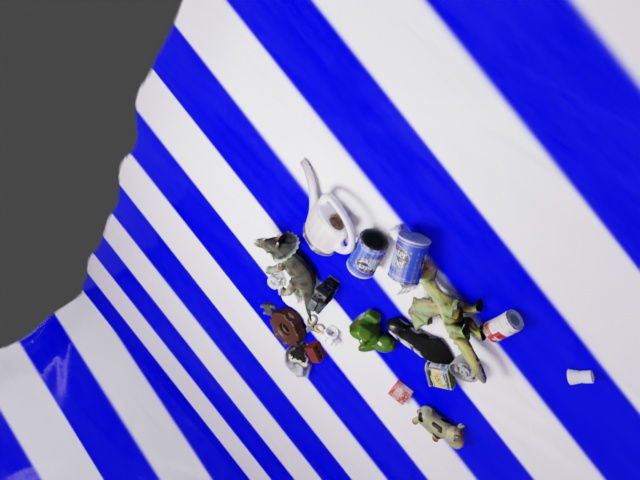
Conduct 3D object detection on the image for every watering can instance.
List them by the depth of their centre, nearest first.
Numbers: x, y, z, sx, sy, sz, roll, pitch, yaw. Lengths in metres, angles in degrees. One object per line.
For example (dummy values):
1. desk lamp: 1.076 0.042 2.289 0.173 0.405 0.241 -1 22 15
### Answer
1. watering can: 0.005 -0.088 1.749 0.352 0.105 0.219 58 144 19

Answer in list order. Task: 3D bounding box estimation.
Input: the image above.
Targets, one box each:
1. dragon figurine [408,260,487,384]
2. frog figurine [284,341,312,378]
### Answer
1. dragon figurine: 0.394 0.261 1.647 0.243 0.123 0.406 4 112 48
2. frog figurine: -0.097 0.532 2.226 0.155 0.123 0.140 96 154 -47
